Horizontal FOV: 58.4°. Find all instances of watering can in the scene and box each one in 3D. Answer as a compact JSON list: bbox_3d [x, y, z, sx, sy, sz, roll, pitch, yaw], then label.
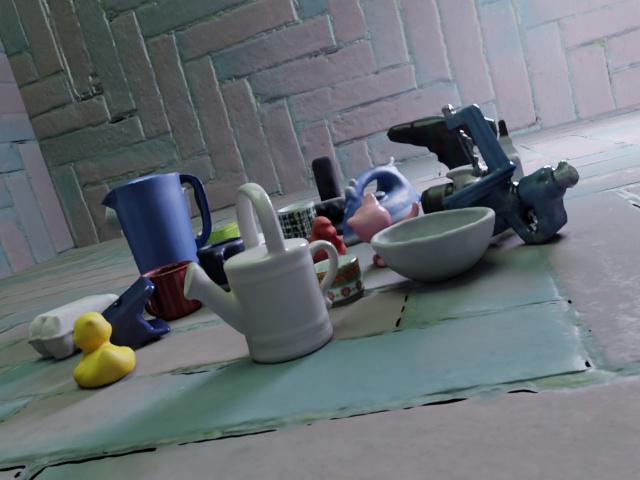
[{"bbox_3d":[-0.063,0.033,0.644,0.100,0.194,0.173,-6,14,46],"label":"watering can"}]

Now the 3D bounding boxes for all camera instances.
[{"bbox_3d":[0.274,-0.094,1.125,0.136,0.101,0.143,-10,11,31],"label":"camera"}]

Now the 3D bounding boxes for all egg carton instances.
[{"bbox_3d":[-0.399,0.140,0.952,0.107,0.069,0.151,-7,12,41],"label":"egg carton"}]

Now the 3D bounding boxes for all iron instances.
[{"bbox_3d":[0.113,-0.090,1.238,0.118,0.141,0.259,-7,12,41],"label":"iron"}]

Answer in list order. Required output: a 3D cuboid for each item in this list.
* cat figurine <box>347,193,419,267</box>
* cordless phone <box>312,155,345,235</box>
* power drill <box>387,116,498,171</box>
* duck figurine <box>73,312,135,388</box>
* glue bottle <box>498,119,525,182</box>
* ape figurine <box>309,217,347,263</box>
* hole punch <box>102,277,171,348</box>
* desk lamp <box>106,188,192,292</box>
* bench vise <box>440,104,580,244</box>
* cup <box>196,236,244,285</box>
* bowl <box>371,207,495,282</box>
[{"bbox_3d":[0.108,-0.023,0.925,0.128,0.118,0.067,-16,10,-4],"label":"cat figurine"},{"bbox_3d":[-0.011,-0.095,1.339,0.148,0.185,0.094,-18,10,-11],"label":"cordless phone"},{"bbox_3d":[0.278,-0.173,1.249,0.229,0.208,0.076,-13,10,16],"label":"power drill"},{"bbox_3d":[-0.287,0.136,0.740,0.078,0.086,0.104,-21,11,-31],"label":"duck figurine"},{"bbox_3d":[0.317,-0.114,0.946,0.037,0.173,0.078,-13,10,14],"label":"glue bottle"},{"bbox_3d":[0.009,0.004,1.013,0.078,0.092,0.076,-23,12,-37],"label":"ape figurine"},{"bbox_3d":[-0.291,0.113,0.869,0.101,0.091,0.108,-20,10,-24],"label":"hole punch"},{"bbox_3d":[-0.353,0.007,1.215,0.203,0.214,0.118,-16,10,-1],"label":"desk lamp"},{"bbox_3d":[0.264,-0.105,0.839,0.206,0.220,0.122,-11,11,28],"label":"bench vise"},{"bbox_3d":[-0.162,0.051,1.006,0.091,0.095,0.117,-16,9,-3],"label":"cup"},{"bbox_3d":[0.157,0.012,0.771,0.167,0.075,0.167,-15,9,3],"label":"bowl"}]
